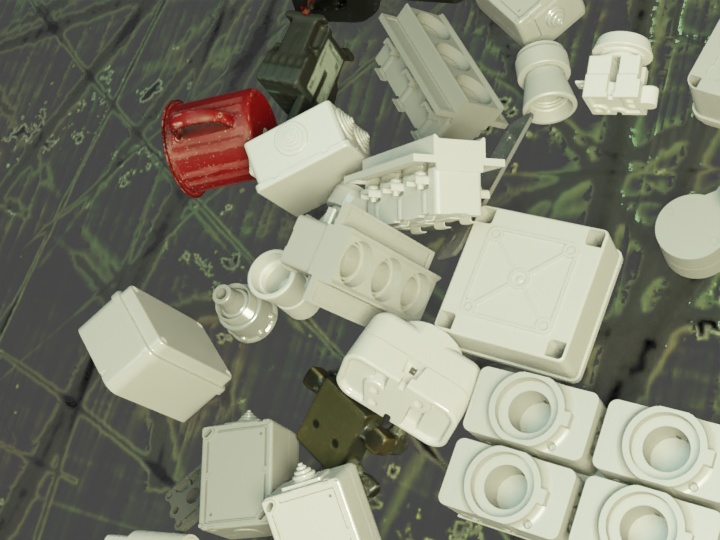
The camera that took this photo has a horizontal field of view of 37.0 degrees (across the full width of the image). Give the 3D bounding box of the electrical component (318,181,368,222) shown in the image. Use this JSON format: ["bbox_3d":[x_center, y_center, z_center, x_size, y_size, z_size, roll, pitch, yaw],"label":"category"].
[{"bbox_3d":[-0.013,-0.042,0.915,0.045,0.045,0.055,25,79,32],"label":"electrical component"}]

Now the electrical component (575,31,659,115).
[{"bbox_3d":[0.208,-0.157,0.864,0.066,0.048,0.055,5,77,27],"label":"electrical component"}]

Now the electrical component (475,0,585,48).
[{"bbox_3d":[0.146,-0.230,0.917,0.062,0.061,0.096,-40,57,4],"label":"electrical component"}]

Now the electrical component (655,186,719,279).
[{"bbox_3d":[0.277,-0.047,0.761,0.138,0.074,0.052,-23,59,15],"label":"electrical component"}]

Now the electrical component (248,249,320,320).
[{"bbox_3d":[-0.059,0.015,0.898,0.044,0.065,0.044,-10,63,21],"label":"electrical component"}]

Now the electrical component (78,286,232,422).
[{"bbox_3d":[-0.168,0.070,0.897,0.057,0.113,0.078,-41,56,7],"label":"electrical component"}]

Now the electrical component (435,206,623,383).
[{"bbox_3d":[0.128,0.017,0.813,0.109,0.056,0.108,14,74,30],"label":"electrical component"}]

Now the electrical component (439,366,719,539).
[{"bbox_3d":[0.159,0.141,0.739,0.186,0.060,0.105,12,73,29],"label":"electrical component"}]

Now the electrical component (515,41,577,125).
[{"bbox_3d":[0.153,-0.155,0.888,0.045,0.045,0.055,-15,62,19],"label":"electrical component"}]

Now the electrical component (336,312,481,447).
[{"bbox_3d":[0.039,0.078,0.803,0.095,0.053,0.059,31,52,8],"label":"electrical component"}]

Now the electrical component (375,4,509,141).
[{"bbox_3d":[0.064,-0.160,0.918,0.063,0.079,0.121,-52,50,35],"label":"electrical component"}]

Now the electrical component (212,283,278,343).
[{"bbox_3d":[-0.102,0.031,0.913,0.048,0.062,0.048,-10,63,21],"label":"electrical component"}]

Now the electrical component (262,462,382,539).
[{"bbox_3d":[-0.026,0.185,0.789,0.062,0.061,0.096,-20,89,14],"label":"electrical component"}]

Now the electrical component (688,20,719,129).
[{"bbox_3d":[0.311,-0.137,0.797,0.113,0.057,0.078,25,80,32],"label":"electrical component"}]

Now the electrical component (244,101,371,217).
[{"bbox_3d":[-0.041,-0.095,0.922,0.100,0.100,0.048,-26,71,13],"label":"electrical component"}]

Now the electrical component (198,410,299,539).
[{"bbox_3d":[-0.084,0.159,0.845,0.062,0.061,0.096,-10,64,20],"label":"electrical component"}]

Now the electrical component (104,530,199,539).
[{"bbox_3d":[-0.172,0.232,0.865,0.081,0.043,0.043,-2,66,25],"label":"electrical component"}]

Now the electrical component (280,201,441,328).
[{"bbox_3d":[0.000,0.000,0.839,0.063,0.121,0.078,20,86,40],"label":"electrical component"}]

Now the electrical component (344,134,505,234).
[{"bbox_3d":[0.048,-0.064,0.849,0.121,0.079,0.063,172,98,-64],"label":"electrical component"}]
